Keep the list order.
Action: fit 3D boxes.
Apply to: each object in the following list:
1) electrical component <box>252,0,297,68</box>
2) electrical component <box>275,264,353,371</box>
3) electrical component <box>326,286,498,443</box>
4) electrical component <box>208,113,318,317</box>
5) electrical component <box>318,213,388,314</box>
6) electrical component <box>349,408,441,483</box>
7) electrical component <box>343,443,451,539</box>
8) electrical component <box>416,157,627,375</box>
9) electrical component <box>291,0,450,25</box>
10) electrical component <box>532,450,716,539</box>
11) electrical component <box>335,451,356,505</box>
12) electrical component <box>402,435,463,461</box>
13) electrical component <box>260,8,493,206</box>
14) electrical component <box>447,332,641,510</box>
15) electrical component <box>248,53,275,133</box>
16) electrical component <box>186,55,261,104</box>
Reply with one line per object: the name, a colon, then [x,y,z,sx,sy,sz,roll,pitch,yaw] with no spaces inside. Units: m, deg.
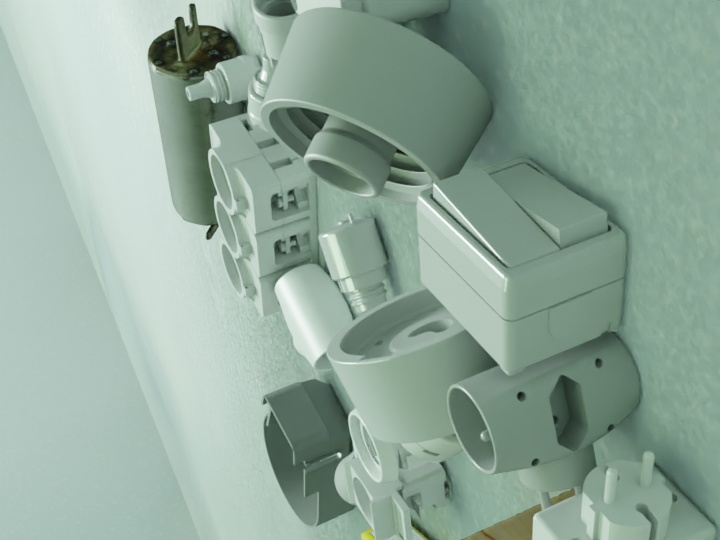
electrical component: [-0.048,-0.160,0.708,0.040,0.040,0.046,57,164,35]
electrical component: [-0.035,0.047,0.880,0.077,0.043,0.079,61,160,26]
electrical component: [0.044,0.049,0.557,0.060,0.108,0.108,68,163,-12]
electrical component: [-0.081,-0.045,0.886,0.089,0.062,0.150,56,157,37]
electrical component: [0.000,0.000,0.732,0.040,0.040,0.078,-3,106,71]
electrical component: [0.028,0.111,0.739,0.058,0.057,0.078,70,162,0]
electrical component: [0.028,0.156,0.777,0.081,0.064,0.042,49,154,49]
electrical component: [0.068,-0.011,0.488,0.096,0.062,0.061,49,153,48]
electrical component: [-0.004,-0.178,0.527,0.078,0.057,0.113,42,147,55]
electrical component: [0.116,0.110,0.470,0.047,0.066,0.076,49,152,47]
electrical component: [0.006,0.169,0.885,0.045,0.045,0.055,66,161,13]
electrical component: [0.052,0.084,0.650,0.055,0.055,0.047,67,158,11]
electrical component: [0.003,-0.070,0.523,0.108,0.060,0.108,24,167,6]
electrical component: [0.088,0.075,0.496,0.043,0.077,0.079,29,136,64]
electrical component: [-0.066,-0.133,0.792,0.035,0.035,0.061,57,156,35]
electrical component: [-0.108,-0.148,0.854,0.035,0.061,0.035,56,157,38]
